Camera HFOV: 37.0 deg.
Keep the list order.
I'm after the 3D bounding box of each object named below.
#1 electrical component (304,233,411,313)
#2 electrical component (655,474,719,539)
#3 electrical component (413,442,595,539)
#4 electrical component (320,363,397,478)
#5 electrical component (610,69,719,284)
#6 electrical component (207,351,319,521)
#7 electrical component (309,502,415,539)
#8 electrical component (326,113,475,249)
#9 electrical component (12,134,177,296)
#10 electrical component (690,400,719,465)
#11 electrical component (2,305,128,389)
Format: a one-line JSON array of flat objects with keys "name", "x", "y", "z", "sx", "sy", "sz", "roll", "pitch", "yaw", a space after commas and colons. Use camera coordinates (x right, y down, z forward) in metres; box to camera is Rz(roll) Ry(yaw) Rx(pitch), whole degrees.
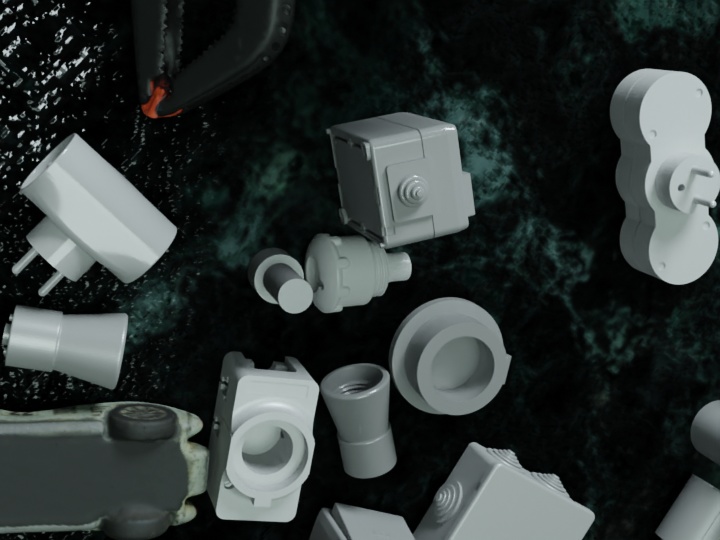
[{"name": "electrical component", "x": 0.000, "y": 0.000, "z": 0.651, "sx": 0.062, "sy": 0.048, "sz": 0.048, "roll": -5, "pitch": 105, "yaw": -23}, {"name": "electrical component", "x": 0.237, "y": 0.193, "z": 0.774, "sx": 0.043, "sy": 0.043, "sz": 0.081, "roll": 31, "pitch": 92, "yaw": -22}, {"name": "electrical component", "x": 0.093, "y": 0.174, "z": 0.720, "sx": 0.100, "sy": 0.048, "sz": 0.099, "roll": 31, "pitch": 93, "yaw": -22}, {"name": "electrical component", "x": 0.002, "y": 0.097, "z": 0.677, "sx": 0.044, "sy": 0.044, "sz": 0.065, "roll": -16, "pitch": 112, "yaw": -14}, {"name": "electrical component", "x": 0.204, "y": -0.057, "z": 0.686, "sx": 0.052, "sy": 0.074, "sz": 0.138, "roll": -13, "pitch": 107, "yaw": -15}, {"name": "electrical component", "x": -0.060, "y": 0.102, "z": 0.650, "sx": 0.050, "sy": 0.056, "sz": 0.089, "roll": 7, "pitch": 101, "yaw": -19}, {"name": "electrical component", "x": 0.007, "y": 0.193, "z": 0.672, "sx": 0.062, "sy": 0.096, "sz": 0.061, "roll": 17, "pitch": 97, "yaw": -21}, {"name": "electrical component", "x": 0.026, "y": -0.053, "z": 0.618, "sx": 0.061, "sy": 0.096, "sz": 0.061, "roll": -13, "pitch": 107, "yaw": -15}, {"name": "electrical component", "x": -0.157, "y": -0.021, "z": 0.595, "sx": 0.079, "sy": 0.044, "sz": 0.077, "roll": -46, "pitch": 112, "yaw": -3}, {"name": "electrical component", "x": 0.272, "y": 0.124, "z": 0.749, "sx": 0.043, "sy": 0.081, "sz": 0.043, "roll": -4, "pitch": 104, "yaw": -17}, {"name": "electrical component", "x": -0.168, "y": 0.041, "z": 0.609, "sx": 0.065, "sy": 0.044, "sz": 0.044, "roll": 10, "pitch": 100, "yaw": -15}]
